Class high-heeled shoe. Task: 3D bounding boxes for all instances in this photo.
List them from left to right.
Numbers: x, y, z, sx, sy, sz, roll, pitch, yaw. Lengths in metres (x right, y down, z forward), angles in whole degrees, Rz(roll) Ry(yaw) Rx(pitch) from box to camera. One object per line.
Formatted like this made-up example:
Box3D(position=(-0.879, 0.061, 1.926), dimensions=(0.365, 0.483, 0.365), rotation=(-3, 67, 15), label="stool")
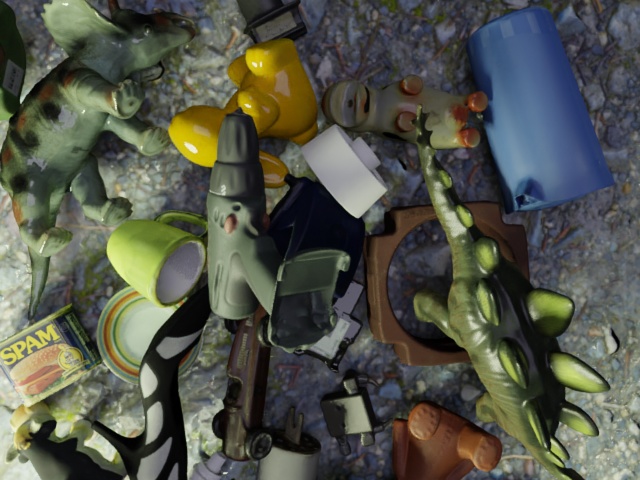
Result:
Box3D(position=(-0.158, 0.183, 0.646), dimensions=(0.145, 0.086, 0.248), rotation=(38, 87, -14), label="high-heeled shoe")

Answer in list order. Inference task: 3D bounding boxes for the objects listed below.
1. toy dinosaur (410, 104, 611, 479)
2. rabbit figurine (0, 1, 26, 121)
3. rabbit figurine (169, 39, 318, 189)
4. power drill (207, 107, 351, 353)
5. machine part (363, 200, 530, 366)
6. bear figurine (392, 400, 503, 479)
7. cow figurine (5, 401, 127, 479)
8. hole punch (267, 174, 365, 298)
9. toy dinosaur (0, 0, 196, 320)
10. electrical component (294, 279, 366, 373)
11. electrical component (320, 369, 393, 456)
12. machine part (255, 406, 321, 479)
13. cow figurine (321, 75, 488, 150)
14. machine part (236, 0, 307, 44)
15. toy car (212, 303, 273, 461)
Box3D(position=(0.187, 0.085, 0.560), dimensions=(0.105, 0.198, 0.471), rotation=(-31, 96, -8), label="toy dinosaur")
Box3D(position=(-0.444, -0.225, 0.611), dimensions=(0.170, 0.121, 0.159), rotation=(3, 87, 8), label="rabbit figurine")
Box3D(position=(-0.095, -0.139, 0.650), dimensions=(0.173, 0.122, 0.162), rotation=(-32, 118, -25), label="rabbit figurine")
Box3D(position=(-0.060, -0.001, 0.549), dimensions=(0.086, 0.208, 0.231), rotation=(-9, 119, -38), label="power drill")
Box3D(position=(0.160, 0.053, 0.697), dimensions=(0.201, 0.087, 0.200), rotation=(-5, 91, -5), label="machine part")
Box3D(position=(0.126, 0.306, 0.677), dimensions=(0.120, 0.132, 0.196), rotation=(28, 82, 5), label="bear figurine")
Box3D(position=(-0.309, 0.259, 0.638), dimensions=(0.167, 0.098, 0.068), rotation=(33, 91, 0), label="cow figurine")
Box3D(position=(-0.001, -0.002, 0.652), dimensions=(0.142, 0.092, 0.115), rotation=(34, 90, -38), label="hole punch")
Box3D(position=(-0.299, -0.117, 0.629), dimensions=(0.192, 0.131, 0.404), rotation=(40, 97, 23), label="toy dinosaur")
Box3D(position=(0.015, 0.104, 0.699), dimensions=(0.075, 0.048, 0.119), rotation=(24, 87, -7), label="electrical component")
Box3D(position=(0.047, 0.225, 0.709), dimensions=(0.078, 0.045, 0.102), rotation=(-23, 91, 22), label="electrical component")
Box3D(position=(-0.049, 0.335, 0.678), dimensions=(0.079, 0.079, 0.243), rotation=(11, 88, -7), label="machine part")
Box3D(position=(0.095, -0.161, 0.680), dimensions=(0.195, 0.127, 0.085), rotation=(5, 91, -21), label="cow figurine")
Box3D(position=(-0.078, -0.312, 0.687), dimensions=(0.084, 0.039, 0.138), rotation=(-30, 102, 3), label="machine part")
Box3D(position=(-0.093, 0.170, 0.664), dimensions=(0.053, 0.089, 0.202), rotation=(5, 92, -39), label="toy car")
